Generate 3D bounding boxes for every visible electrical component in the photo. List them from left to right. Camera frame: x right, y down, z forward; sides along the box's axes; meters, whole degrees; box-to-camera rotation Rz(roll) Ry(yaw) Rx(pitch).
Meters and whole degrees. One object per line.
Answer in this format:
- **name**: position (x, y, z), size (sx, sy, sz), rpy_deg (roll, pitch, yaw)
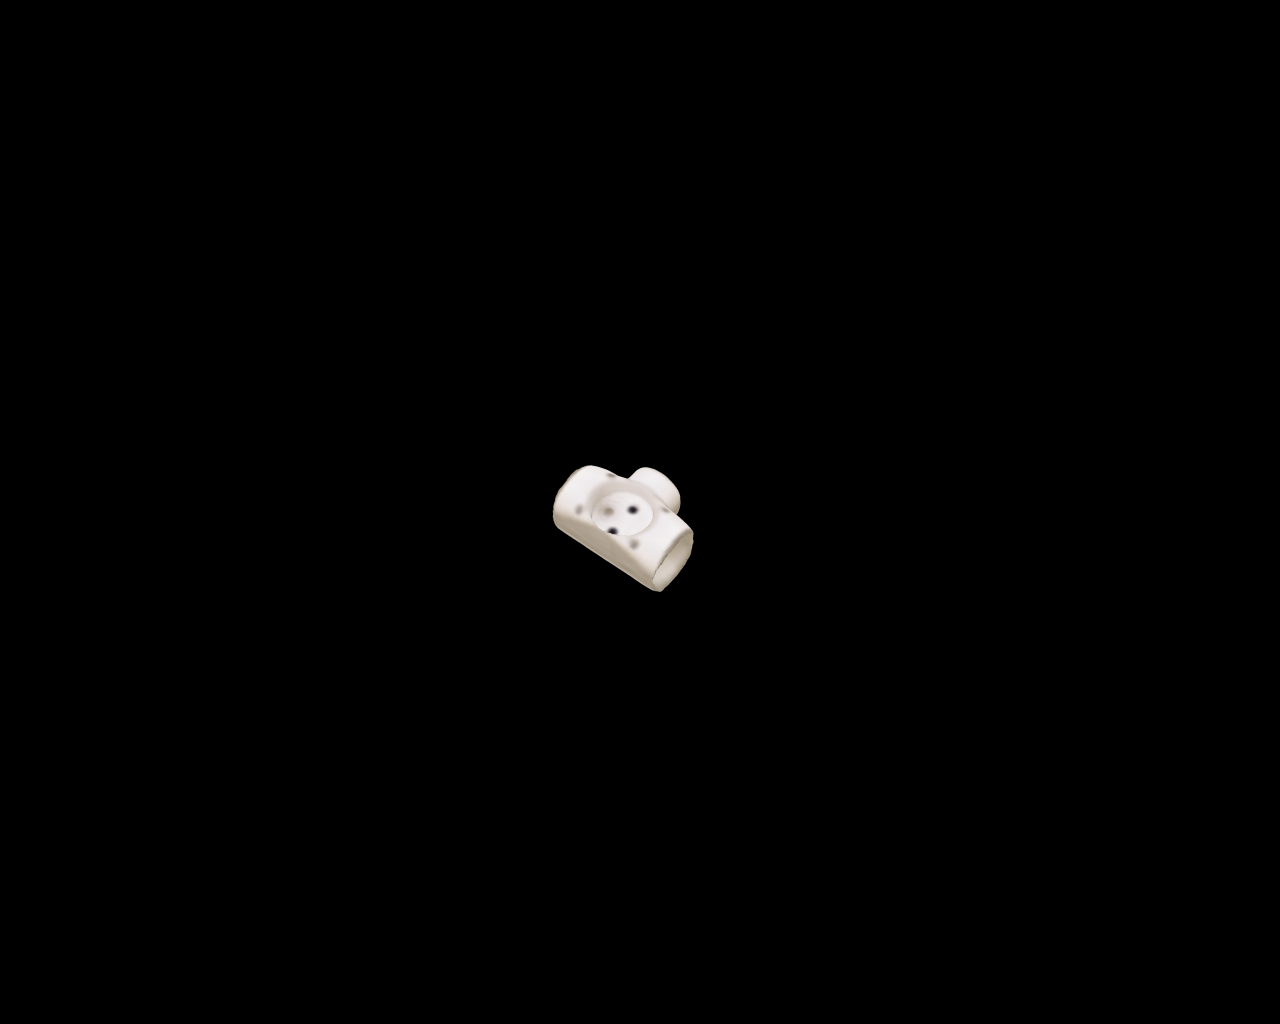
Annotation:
- **electrical component**: position (0.001, -0.003, 0.650), size (0.077, 0.079, 0.044), rpy_deg (33, -29, 21)
